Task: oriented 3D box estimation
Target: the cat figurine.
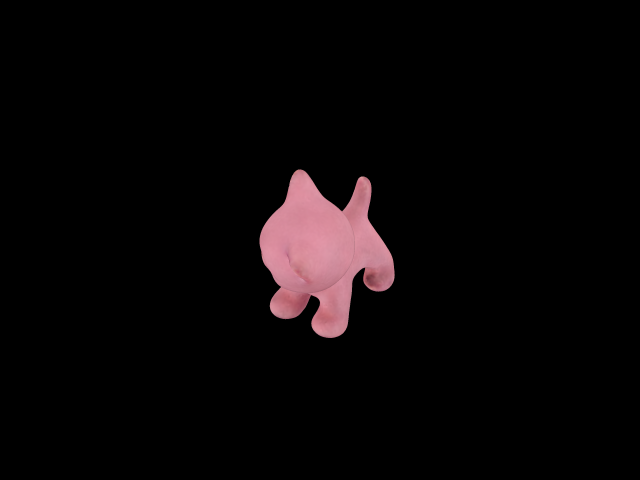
[{"bbox_3d":[0.004,0.001,0.400,0.067,0.118,0.128,21,41,27],"label":"cat figurine"}]
